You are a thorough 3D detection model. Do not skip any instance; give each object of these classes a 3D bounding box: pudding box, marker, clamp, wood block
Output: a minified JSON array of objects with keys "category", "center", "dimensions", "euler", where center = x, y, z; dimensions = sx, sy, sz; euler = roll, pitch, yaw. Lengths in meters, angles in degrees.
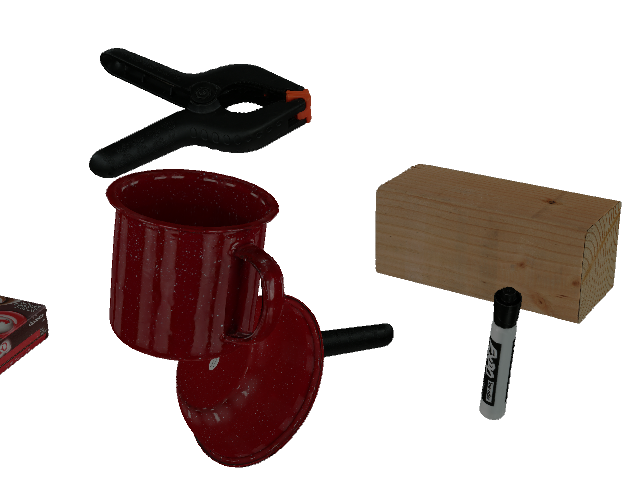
[{"category":"pudding box","center":[-0.314,0.081,0.946],"dimensions":[0.114,0.039,0.090],"euler":[8,24,20]},{"category":"marker","center":[0.126,0.079,0.746],"dimensions":[0.020,0.121,0.020],"euler":[0,40,0]},{"category":"clamp","center":[-0.095,-0.108,0.820],"dimensions":[0.171,0.120,0.039],"euler":[-8,-27,-8]},{"category":"clamp","center":[-0.028,0.113,1.137],"dimensions":[0.165,0.036,0.209],"euler":[15,29,22]},{"category":"wood block","center":[0.162,-0.003,0.996],"dimensions":[0.206,0.090,0.090],"euler":[14,27,31]}]

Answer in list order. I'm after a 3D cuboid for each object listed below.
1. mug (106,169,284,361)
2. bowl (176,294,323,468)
[{"category":"mug","center":[-0.064,0.018,0.583],"dimensions":[0.117,0.081,0.093],"euler":[23,26,34]},{"category":"bowl","center":[-0.075,0.113,0.933],"dimensions":[0.162,0.162,0.055],"euler":[0,-23,44]}]
